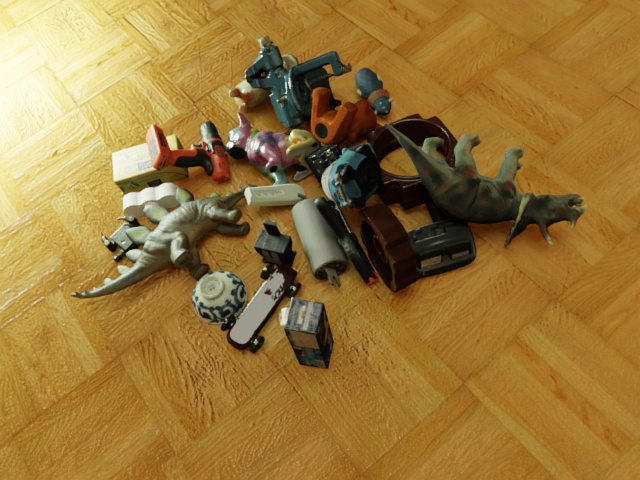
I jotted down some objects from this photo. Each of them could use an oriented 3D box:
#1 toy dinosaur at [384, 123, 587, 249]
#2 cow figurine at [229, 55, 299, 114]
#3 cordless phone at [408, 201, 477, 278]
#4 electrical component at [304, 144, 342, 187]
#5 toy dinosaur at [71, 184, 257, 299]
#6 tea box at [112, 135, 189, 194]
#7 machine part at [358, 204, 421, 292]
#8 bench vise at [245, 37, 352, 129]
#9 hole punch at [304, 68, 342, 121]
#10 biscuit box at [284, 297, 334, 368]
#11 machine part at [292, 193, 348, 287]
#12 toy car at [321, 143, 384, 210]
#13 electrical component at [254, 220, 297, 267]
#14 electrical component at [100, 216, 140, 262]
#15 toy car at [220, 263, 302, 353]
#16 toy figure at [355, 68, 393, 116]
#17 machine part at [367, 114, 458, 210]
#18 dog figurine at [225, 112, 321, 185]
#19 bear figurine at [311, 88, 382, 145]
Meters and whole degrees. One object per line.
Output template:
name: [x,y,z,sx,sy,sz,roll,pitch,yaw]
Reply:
toy dinosaur: [0.303,-0.098,1.065,0.405,0.131,0.192,11,79,-5]
cow figurine: [-0.137,-0.410,1.398,0.195,0.085,0.127,-33,18,7]
cordless phone: [0.236,-0.020,1.136,0.147,0.088,0.184,-16,48,2]
electrical component: [0.024,-0.151,1.204,0.058,0.134,0.114,-33,104,-12]
toy dinosaur: [-0.325,0.002,1.201,0.199,0.104,0.471,34,62,32]
tea box: [-0.423,-0.186,1.340,0.170,0.068,0.098,-17,60,-1]
machine part: [0.135,0.013,1.071,0.056,0.179,0.179,-25,60,-8]
bench vise: [-0.045,-0.386,1.257,0.241,0.129,0.223,-14,96,24]
hole punch: [-0.022,-0.360,1.367,0.142,0.092,0.115,-11,84,1]
biscuit box: [-0.016,0.176,0.986,0.059,0.202,0.063,7,62,11]
machine part: [-0.002,-0.003,1.158,0.079,0.079,0.243,-21,59,-2]
toy car: [0.057,-0.121,1.090,0.103,0.109,0.162,-7,29,37]
electrical component: [-0.097,0.010,1.143,0.075,0.119,0.048,13,64,14]
electrical component: [-0.462,-0.008,1.260,0.102,0.045,0.078,-43,61,-14]
toy car: [-0.119,0.138,1.113,0.089,0.053,0.202,32,69,8]
toy figure: [0.140,-0.367,1.347,0.058,0.064,0.154,-3,56,-40]
machine part: [0.205,-0.180,1.203,0.201,0.087,0.201,-22,53,-4]
dog figurine: [-0.120,-0.233,1.293,0.191,0.108,0.219,-33,58,-8]
bear figurine: [0.072,-0.289,1.247,0.120,0.131,0.196,39,45,26]
